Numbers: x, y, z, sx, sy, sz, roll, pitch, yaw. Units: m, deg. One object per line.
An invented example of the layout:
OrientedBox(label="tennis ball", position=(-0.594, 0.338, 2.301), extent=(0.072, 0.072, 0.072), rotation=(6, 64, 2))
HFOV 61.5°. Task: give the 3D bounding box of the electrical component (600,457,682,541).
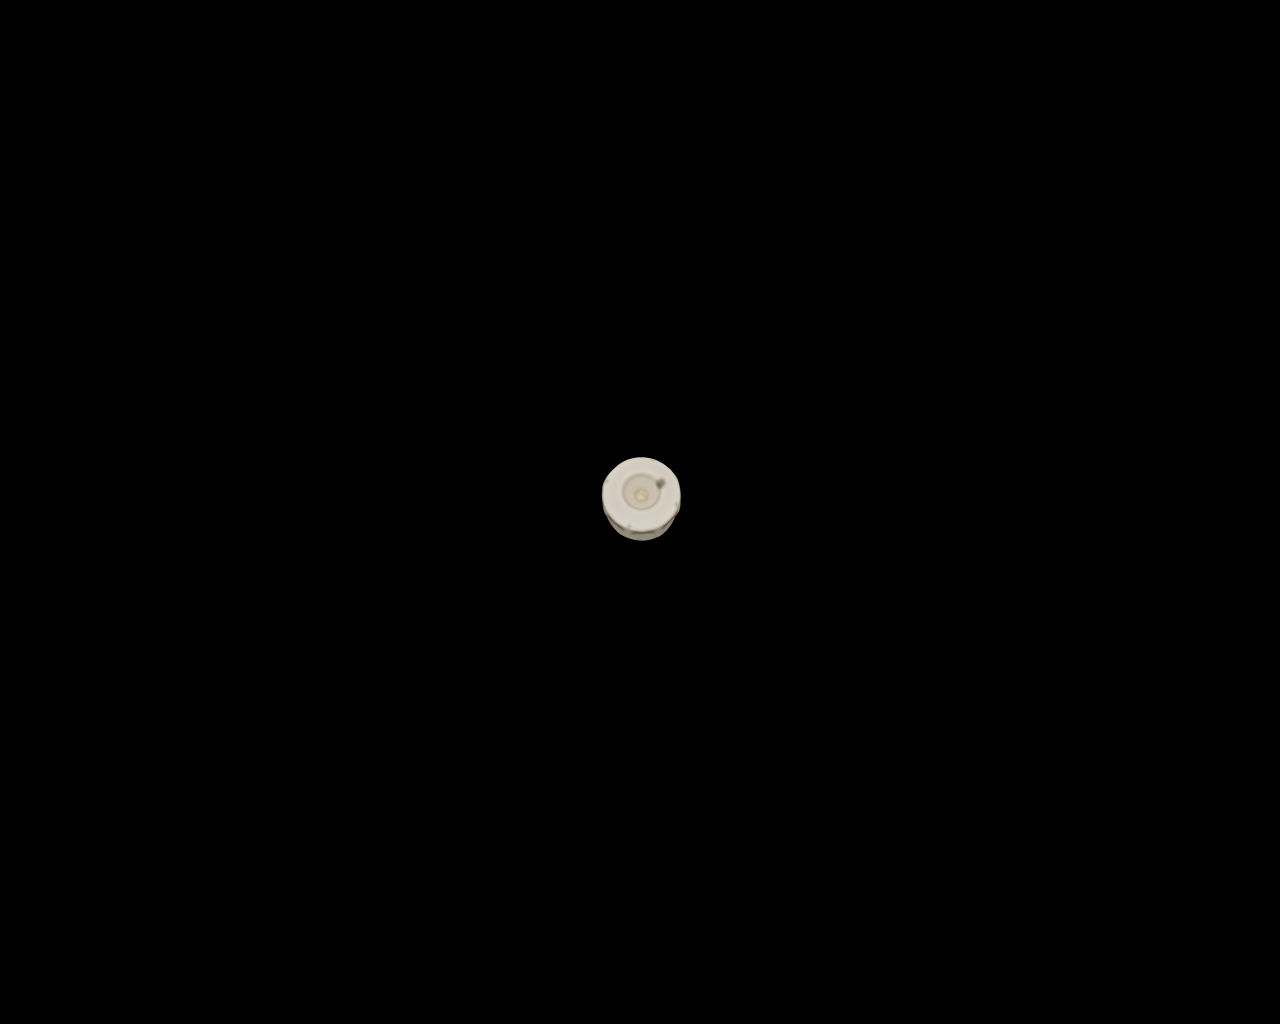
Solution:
OrientedBox(label="electrical component", position=(0.001, -0.003, 0.650), extent=(0.048, 0.048, 0.062), rotation=(0, -18, 0))
